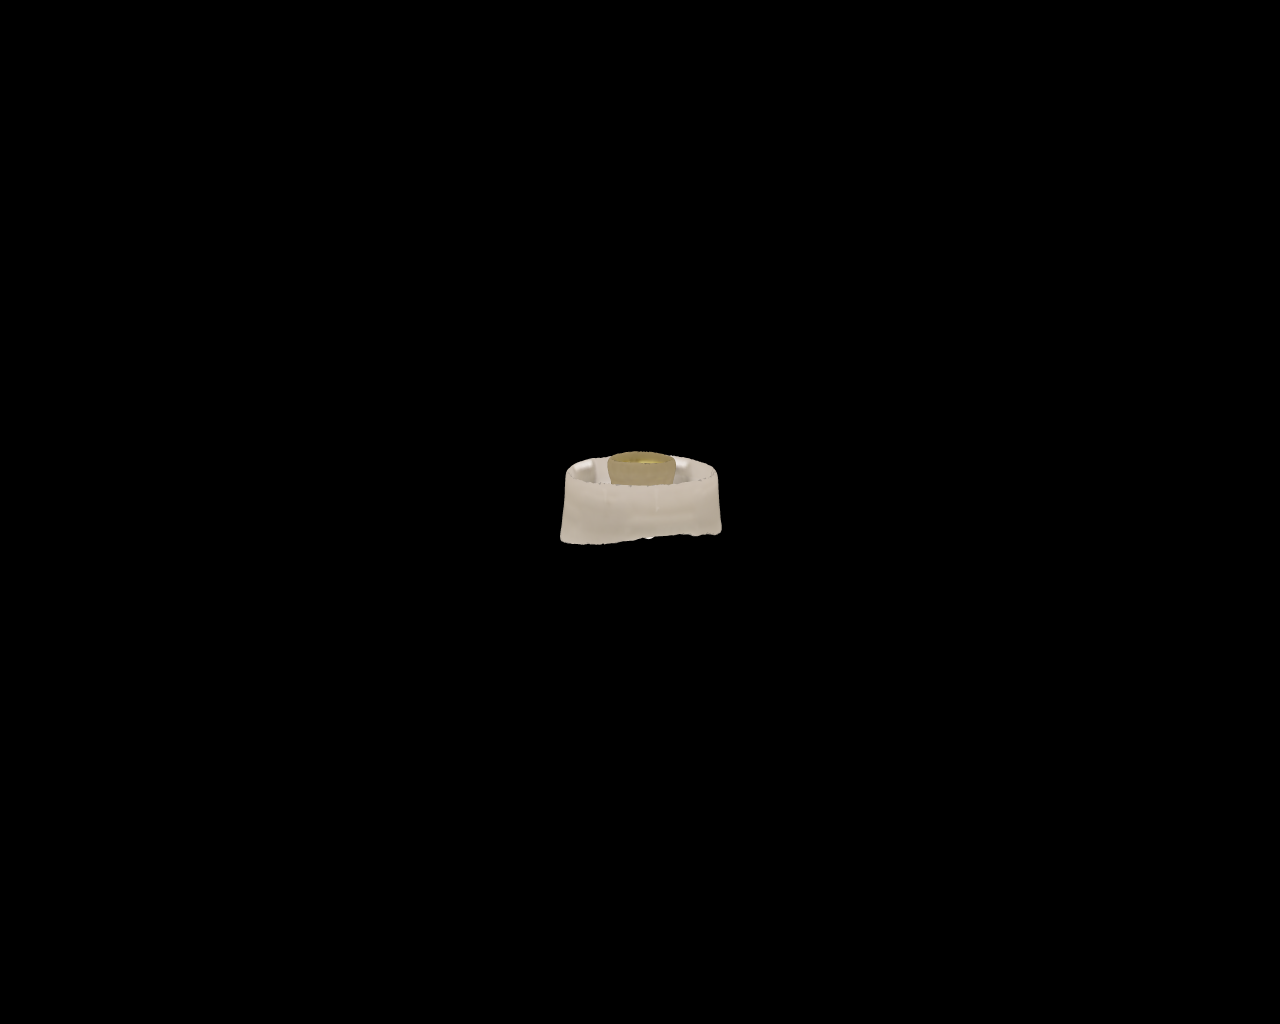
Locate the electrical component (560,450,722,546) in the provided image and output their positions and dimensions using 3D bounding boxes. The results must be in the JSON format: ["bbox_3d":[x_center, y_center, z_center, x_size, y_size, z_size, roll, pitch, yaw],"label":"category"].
[{"bbox_3d":[0.001,-0.003,0.650,0.099,0.064,0.099,0,15,0],"label":"electrical component"}]
